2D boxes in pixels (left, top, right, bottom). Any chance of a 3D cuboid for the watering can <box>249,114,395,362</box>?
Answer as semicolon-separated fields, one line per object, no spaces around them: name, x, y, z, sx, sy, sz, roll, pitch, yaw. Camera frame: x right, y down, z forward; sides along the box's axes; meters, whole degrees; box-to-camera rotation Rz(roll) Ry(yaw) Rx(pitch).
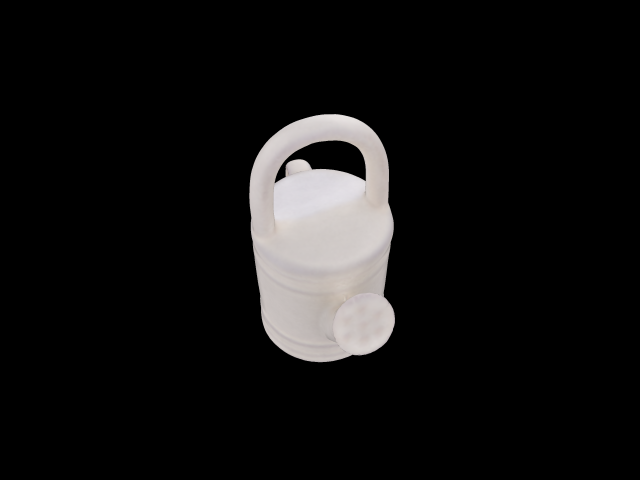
watering can;0.006;0.001;0.400;0.101;0.194;0.172;-31;56;-24
